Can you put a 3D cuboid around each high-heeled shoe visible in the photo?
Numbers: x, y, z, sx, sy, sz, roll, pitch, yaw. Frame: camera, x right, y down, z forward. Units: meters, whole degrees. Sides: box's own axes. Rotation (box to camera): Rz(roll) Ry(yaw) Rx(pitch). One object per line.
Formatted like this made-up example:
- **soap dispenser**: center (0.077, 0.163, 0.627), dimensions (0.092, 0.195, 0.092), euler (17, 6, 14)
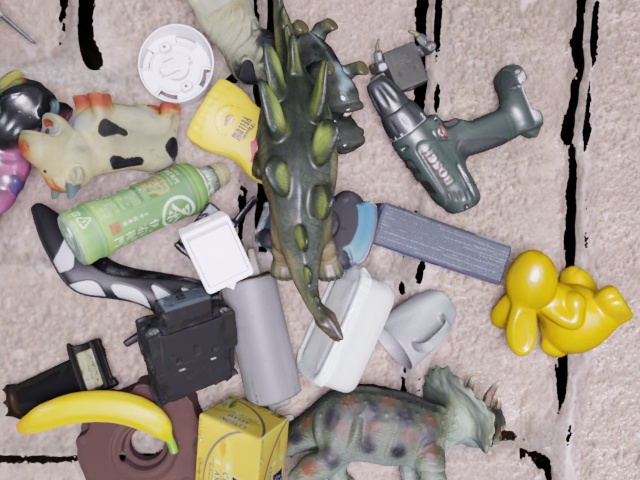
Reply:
- **high-heeled shoe**: center (-0.251, 0.026, 0.706), dimensions (0.145, 0.086, 0.248), euler (-35, 100, -9)

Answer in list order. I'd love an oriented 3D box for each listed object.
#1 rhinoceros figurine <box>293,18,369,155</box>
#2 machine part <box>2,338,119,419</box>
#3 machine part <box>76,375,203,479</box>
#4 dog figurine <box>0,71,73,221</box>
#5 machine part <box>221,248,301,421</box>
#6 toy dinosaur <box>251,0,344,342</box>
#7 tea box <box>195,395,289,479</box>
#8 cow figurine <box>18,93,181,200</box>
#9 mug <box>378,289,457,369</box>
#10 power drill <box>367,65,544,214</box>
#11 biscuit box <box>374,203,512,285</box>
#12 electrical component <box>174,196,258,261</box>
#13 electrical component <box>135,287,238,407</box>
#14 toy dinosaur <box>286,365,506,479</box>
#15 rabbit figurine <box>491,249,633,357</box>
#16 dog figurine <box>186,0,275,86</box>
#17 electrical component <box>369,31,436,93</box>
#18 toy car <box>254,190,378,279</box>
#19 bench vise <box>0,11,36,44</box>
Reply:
- **rhinoceros figurine**: center (0.005, -0.208, 0.731), dimensions (0.073, 0.112, 0.190), euler (-20, 78, -37)
- **machine part**: center (-0.343, 0.187, 0.707), dimensions (0.139, 0.039, 0.084), euler (-25, 87, -6)
- **machine part**: center (-0.232, 0.271, 0.718), dimensions (0.179, 0.056, 0.179), euler (0, 89, -7)
- **dog figurine**: center (-0.410, -0.107, 0.673), dimensions (0.108, 0.191, 0.219), euler (36, 54, -24)
- **machine part**: center (-0.081, 0.132, 0.730), dimensions (0.079, 0.079, 0.243), euler (-12, 93, -8)
- **toy dinosaur**: center (-0.026, -0.116, 0.614), dimensions (0.105, 0.198, 0.471), euler (-8, 65, -9)
- **tea box**: center (-0.102, 0.299, 0.685), dimensions (0.098, 0.068, 0.169), euler (10, 101, 28)
- **cow figurine**: center (-0.268, -0.116, 0.667), dimensions (0.195, 0.086, 0.127), euler (-8, 99, -47)
- **mug**: center (0.143, 0.117, 0.752), dimensions (0.107, 0.109, 0.080), euler (-39, 98, -18)
- **power drill**: center (0.201, -0.170, 0.766), dimensions (0.207, 0.086, 0.232), euler (-31, 100, -12)
- **biscuit box**: center (0.167, 0.004, 0.775), dimensions (0.203, 0.059, 0.062), euler (19, 88, -8)
- **electrical component**: center (-0.138, -0.023, 0.723), dimensions (0.048, 0.075, 0.119), euler (39, 88, -7)
- **electrical component**: center (-0.165, 0.127, 0.675), dimensions (0.115, 0.058, 0.134), euler (-19, 120, -31)
- **toy dinosaur**: center (0.073, 0.260, 0.732), dimensions (0.405, 0.131, 0.192), euler (4, 81, 0)
- **rabbit figurine**: center (0.321, 0.084, 0.770), dimensions (0.162, 0.122, 0.173), euler (-43, 117, 16)
- **dog figurine**: center (-0.135, -0.311, 0.727), dimensions (0.121, 0.172, 0.190), euler (-22, 127, -4)
- **electrical component**: center (0.118, -0.254, 0.777), dimensions (0.102, 0.045, 0.078), euler (-17, 91, -8)
- **toy car**: center (-0.001, -0.002, 0.725), dimensions (0.162, 0.102, 0.109), euler (6, 64, 15)
- **bench vise**: center (-0.461, -0.199, 0.625), dimensions (0.240, 0.224, 0.128), euler (-55, 129, -13)
